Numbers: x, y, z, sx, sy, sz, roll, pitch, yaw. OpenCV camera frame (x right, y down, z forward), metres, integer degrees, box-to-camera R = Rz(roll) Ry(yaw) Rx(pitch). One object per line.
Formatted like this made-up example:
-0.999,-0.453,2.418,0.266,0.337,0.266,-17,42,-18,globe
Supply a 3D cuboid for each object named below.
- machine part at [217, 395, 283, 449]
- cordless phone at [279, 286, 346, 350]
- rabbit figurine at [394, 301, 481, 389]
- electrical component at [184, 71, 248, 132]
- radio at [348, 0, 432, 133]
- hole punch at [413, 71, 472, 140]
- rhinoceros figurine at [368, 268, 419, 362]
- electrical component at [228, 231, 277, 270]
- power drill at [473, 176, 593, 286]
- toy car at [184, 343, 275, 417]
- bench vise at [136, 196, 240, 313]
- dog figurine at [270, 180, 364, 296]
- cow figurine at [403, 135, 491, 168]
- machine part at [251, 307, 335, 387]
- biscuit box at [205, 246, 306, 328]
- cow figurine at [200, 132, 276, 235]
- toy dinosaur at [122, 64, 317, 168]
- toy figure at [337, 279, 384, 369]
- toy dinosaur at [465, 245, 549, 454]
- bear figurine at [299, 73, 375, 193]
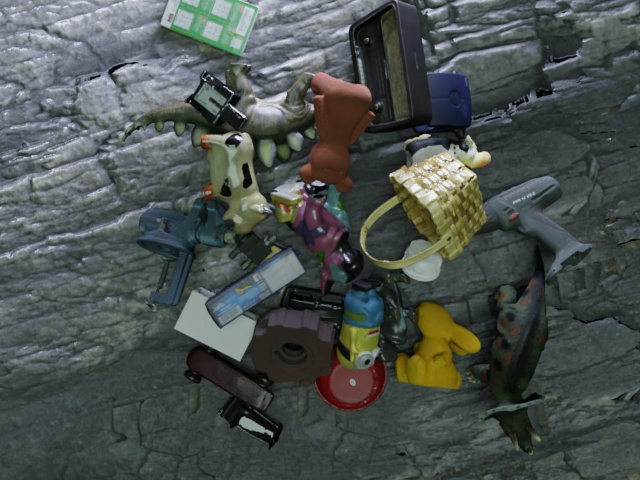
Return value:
-0.142,0.380,1.139,0.139,0.039,0.084,38,87,0,machine part
-0.020,0.195,1.118,0.147,0.089,0.184,10,105,-2,cordless phone
0.240,0.212,1.094,0.162,0.122,0.173,3,74,-3,rabbit figurine
-0.183,-0.250,1.000,0.119,0.048,0.075,35,102,1,electrical component
0.134,-0.326,1.044,0.073,0.131,0.229,-8,90,-44,radio
0.249,-0.275,1.077,0.116,0.092,0.142,-6,89,-3,hole punch
0.134,0.151,1.091,0.112,0.073,0.190,-13,79,44,rhinoceros figurine
-0.130,0.014,1.053,0.094,0.021,0.063,-42,123,1,electrical component
0.411,-0.010,1.068,0.232,0.085,0.207,-34,58,-4,power drill
-0.187,0.287,1.115,0.202,0.053,0.089,27,80,10,toy car
-0.274,0.033,1.067,0.224,0.128,0.240,12,73,7,bench vise
-0.002,-0.003,1.082,0.192,0.108,0.219,8,117,35,dog figurine
0.257,-0.174,1.093,0.167,0.068,0.098,-12,83,-1,cow figurine
-0.053,0.213,1.061,0.179,0.056,0.179,3,122,5,machine part
-0.126,0.090,1.050,0.203,0.063,0.059,-33,97,-2,biscuit box
-0.153,-0.106,1.015,0.127,0.085,0.194,-3,99,3,cow figurine
-0.154,-0.245,1.070,0.472,0.105,0.198,5,94,1,toy dinosaur
0.079,0.164,1.045,0.082,0.089,0.180,-2,100,-22,toy figure
0.389,0.210,1.051,0.131,0.192,0.404,11,94,-2,toy dinosaur
0.028,-0.198,1.006,0.120,0.132,0.195,9,112,-15,bear figurine
